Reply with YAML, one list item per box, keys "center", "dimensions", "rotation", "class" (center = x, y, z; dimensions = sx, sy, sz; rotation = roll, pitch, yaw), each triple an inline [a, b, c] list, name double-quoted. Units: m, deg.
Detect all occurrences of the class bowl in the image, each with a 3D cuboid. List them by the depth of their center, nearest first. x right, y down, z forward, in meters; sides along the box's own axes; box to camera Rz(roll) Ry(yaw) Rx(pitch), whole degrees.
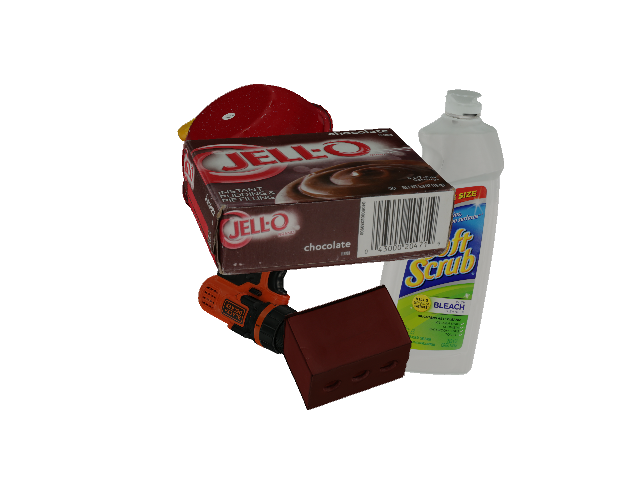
- center: [-0.072, -0.098, 1.006]
  dimensions: [0.162, 0.055, 0.162]
  rotation: [-21, 35, 15]
  class: "bowl"

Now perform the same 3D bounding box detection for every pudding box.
- center: [-0.004, -0.022, 0.514]
  dimensions: [0.113, 0.039, 0.090]
  rotation: [-3, 26, -16]
  class: "pudding box"

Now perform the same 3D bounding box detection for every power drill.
- center: [-0.041, 0.023, 1.141]
  dimensions: [0.185, 0.188, 0.057]
  rotation: [24, 10, 35]
  class: "power drill"

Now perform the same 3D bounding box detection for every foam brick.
- center: [0.018, 0.075, 0.750]
  dimensions: [0.078, 0.051, 0.053]
  rotation: [-17, -34, -16]
  class: "foam brick"

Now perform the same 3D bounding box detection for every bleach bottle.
- center: [0.103, -0.008, 0.945]
  dimensions: [0.102, 0.251, 0.068]
  rotation: [5, 19, -1]
  class: "bleach bottle"

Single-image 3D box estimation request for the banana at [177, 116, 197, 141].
- center: [-0.070, -0.135, 1.266]
  dimensions: [0.198, 0.037, 0.069]
  rotation: [8, 40, 18]
  class: "banana"
